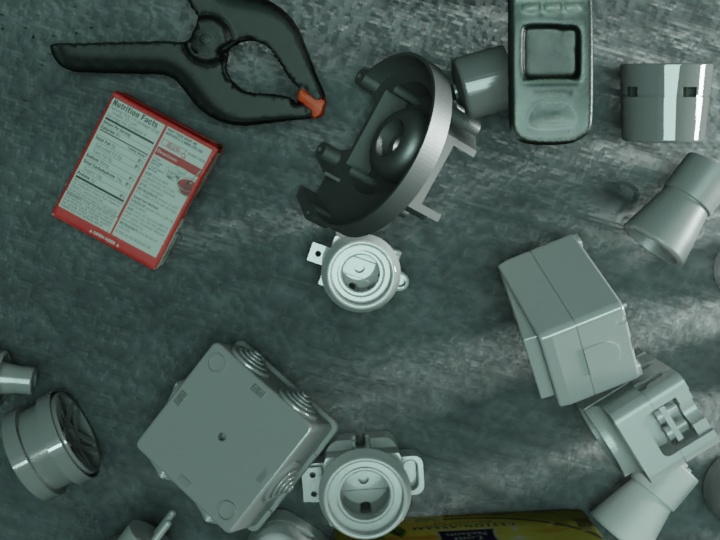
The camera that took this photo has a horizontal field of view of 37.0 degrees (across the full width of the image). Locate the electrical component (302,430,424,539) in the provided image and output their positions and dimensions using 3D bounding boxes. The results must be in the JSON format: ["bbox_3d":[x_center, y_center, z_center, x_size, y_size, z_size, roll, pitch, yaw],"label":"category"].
[{"bbox_3d":[0.002,0.136,0.683,0.078,0.057,0.058,-4,97,-1],"label":"electrical component"}]

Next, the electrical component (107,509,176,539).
[{"bbox_3d":[-0.141,0.184,0.674,0.043,0.077,0.079,37,94,-5],"label":"electrical component"}]

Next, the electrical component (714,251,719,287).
[{"bbox_3d":[0.251,0.001,0.680,0.040,0.046,0.040,0,96,-2],"label":"electrical component"}]

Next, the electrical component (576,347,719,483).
[{"bbox_3d":[0.172,0.090,0.666,0.056,0.089,0.050,-32,96,2],"label":"electrical component"}]

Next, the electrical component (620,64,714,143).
[{"bbox_3d":[0.188,-0.103,0.664,0.055,0.055,0.047,0,100,-2],"label":"electrical component"}]

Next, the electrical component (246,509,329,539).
[{"bbox_3d":[-0.061,0.209,0.688,0.054,0.059,0.095,34,94,-5],"label":"electrical component"}]

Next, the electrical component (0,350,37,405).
[{"bbox_3d":[-0.236,0.067,0.676,0.062,0.043,0.043,6,96,-3],"label":"electrical component"}]

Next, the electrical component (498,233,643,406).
[{"bbox_3d":[0.122,0.027,0.660,0.061,0.096,0.061,-22,126,1],"label":"electrical component"}]

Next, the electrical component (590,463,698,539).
[{"bbox_3d":[0.187,0.148,0.699,0.044,0.044,0.065,40,89,-5],"label":"electrical component"}]

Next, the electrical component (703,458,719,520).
[{"bbox_3d":[0.299,0.145,0.684,0.138,0.073,0.052,-6,97,-1],"label":"electrical component"}]

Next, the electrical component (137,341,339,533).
[{"bbox_3d":[-0.077,0.103,0.667,0.100,0.048,0.099,39,94,16],"label":"electrical component"}]

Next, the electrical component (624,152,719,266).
[{"bbox_3d":[0.204,-0.041,0.678,0.044,0.044,0.065,37,89,-5],"label":"electrical component"}]

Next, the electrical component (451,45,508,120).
[{"bbox_3d":[0.092,-0.119,0.665,0.078,0.040,0.040,-16,97,0],"label":"electrical component"}]

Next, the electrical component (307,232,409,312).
[{"bbox_3d":[0.000,0.000,0.668,0.066,0.055,0.048,19,96,-4],"label":"electrical component"}]
